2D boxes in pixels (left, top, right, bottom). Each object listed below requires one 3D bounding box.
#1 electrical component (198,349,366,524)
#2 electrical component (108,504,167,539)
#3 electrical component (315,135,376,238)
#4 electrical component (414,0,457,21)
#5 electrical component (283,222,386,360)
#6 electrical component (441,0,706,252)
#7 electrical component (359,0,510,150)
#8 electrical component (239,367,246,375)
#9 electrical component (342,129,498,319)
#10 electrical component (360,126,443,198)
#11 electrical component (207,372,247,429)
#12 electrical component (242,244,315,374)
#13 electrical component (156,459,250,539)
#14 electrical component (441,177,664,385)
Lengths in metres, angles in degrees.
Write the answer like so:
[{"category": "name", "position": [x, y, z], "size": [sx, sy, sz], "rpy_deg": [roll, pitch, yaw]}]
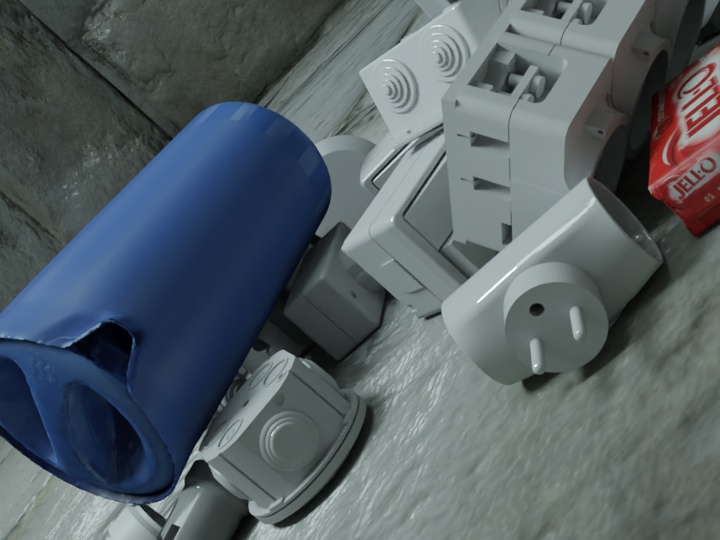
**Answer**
[{"category": "electrical component", "position": [-0.039, 0.083, 0.543], "size": [0.080, 0.051, 0.080], "rpy_deg": [-45, 13, 14]}, {"category": "electrical component", "position": [-0.129, 0.165, 0.609], "size": [0.055, 0.045, 0.045], "rpy_deg": [-49, 13, -9]}, {"category": "electrical component", "position": [-0.011, -0.063, 0.820], "size": [0.080, 0.080, 0.051], "rpy_deg": [-46, 8, 8]}, {"category": "electrical component", "position": [0.092, -0.158, 0.664], "size": [0.063, 0.121, 0.078], "rpy_deg": [-37, 17, 30]}, {"category": "electrical component", "position": [0.000, 0.000, 0.666], "size": [0.076, 0.047, 0.083], "rpy_deg": [-42, 14, 23]}, {"category": "electrical component", "position": [0.101, -0.084, 0.485], "size": [0.150, 0.062, 0.089], "rpy_deg": [-55, -27, -30]}, {"category": "electrical component", "position": [0.060, -0.115, 0.582], "size": [0.100, 0.048, 0.100], "rpy_deg": [-31, 4, -41]}, {"category": "electrical component", "position": [-0.132, 0.067, 0.832], "size": [0.057, 0.078, 0.113], "rpy_deg": [-35, 18, 34]}, {"category": "electrical component", "position": [0.048, -0.032, 0.574], "size": [0.061, 0.062, 0.096], "rpy_deg": [-27, 24, 57]}, {"category": "electrical component", "position": [0.044, -0.063, 0.676], "size": [0.096, 0.062, 0.061], "rpy_deg": [-45, 13, 14]}, {"category": "electrical component", "position": [-0.091, 0.086, 0.726], "size": [0.040, 0.040, 0.078], "rpy_deg": [-54, 14, -24]}, {"category": "electrical component", "position": [-0.060, 0.028, 0.763], "size": [0.059, 0.054, 0.095], "rpy_deg": [-39, 16, 34]}, {"category": "electrical component", "position": [-0.082, 0.130, 0.572], "size": [0.040, 0.040, 0.046], "rpy_deg": [-26, 32, 59]}, {"category": "electrical component", "position": [0.072, 0.013, 0.402], "size": [0.077, 0.044, 0.079], "rpy_deg": [-43, 14, 21]}]
